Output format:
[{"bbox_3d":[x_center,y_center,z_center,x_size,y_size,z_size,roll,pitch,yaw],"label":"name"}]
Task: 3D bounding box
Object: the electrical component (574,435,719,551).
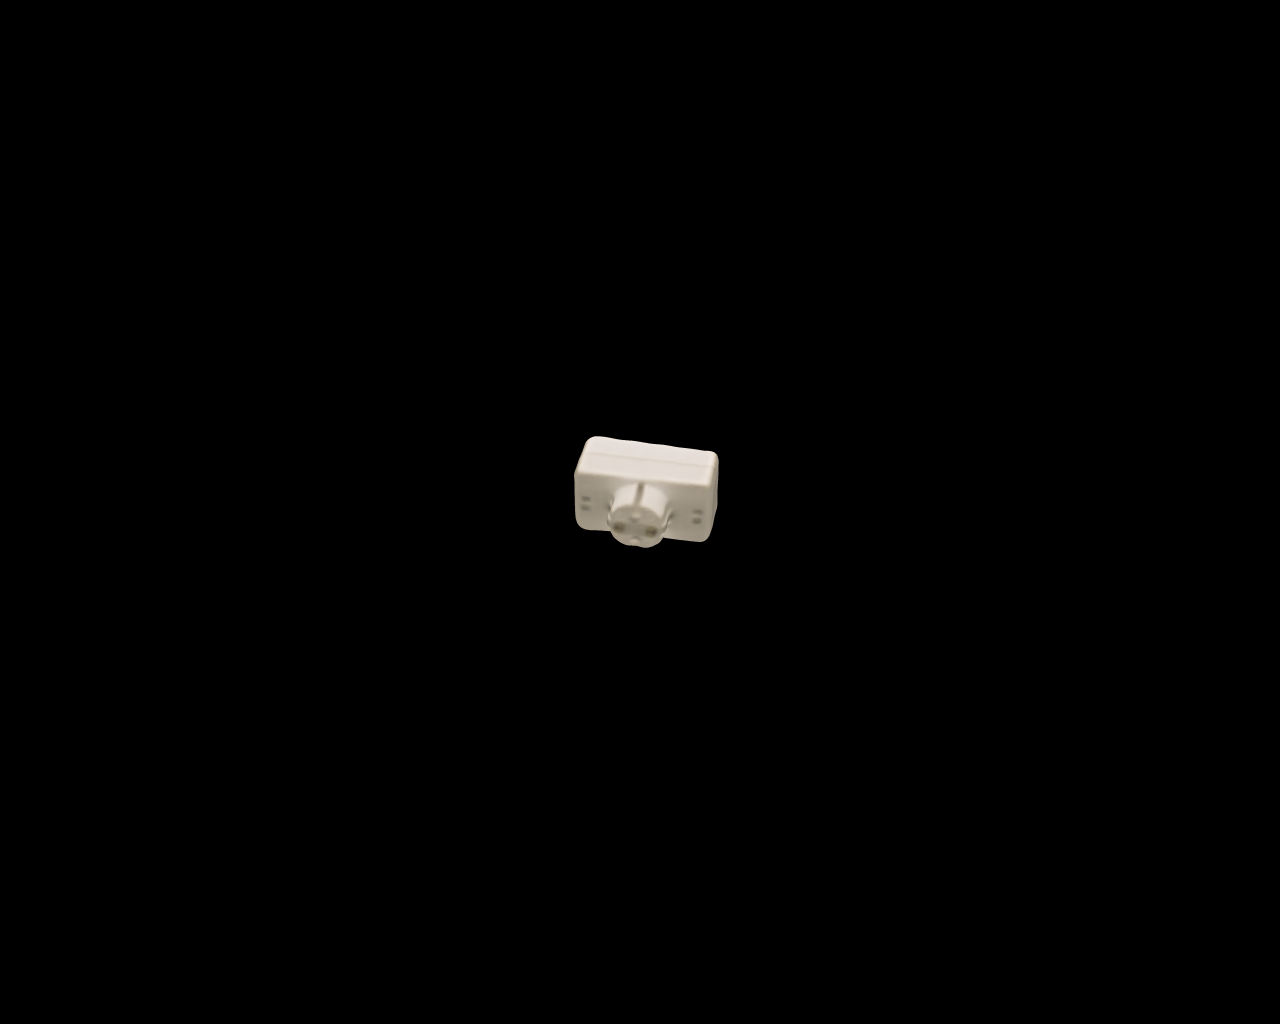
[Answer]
[{"bbox_3d":[0.001,-0.003,0.650,0.083,0.047,0.076,7,40,9],"label":"electrical component"}]
